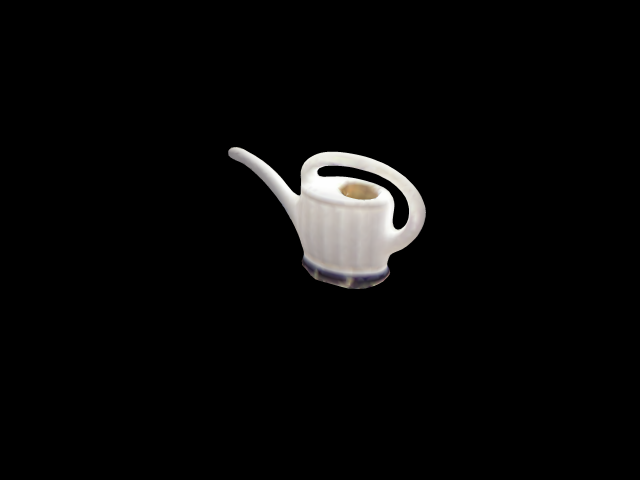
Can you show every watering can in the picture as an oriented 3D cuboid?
[{"bbox_3d":[0.003,-0.043,0.850,0.349,0.220,0.106,13,29,25],"label":"watering can"}]
